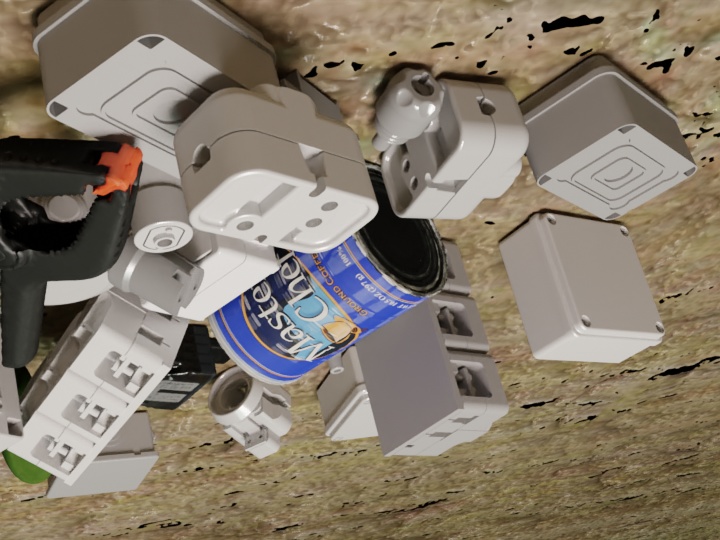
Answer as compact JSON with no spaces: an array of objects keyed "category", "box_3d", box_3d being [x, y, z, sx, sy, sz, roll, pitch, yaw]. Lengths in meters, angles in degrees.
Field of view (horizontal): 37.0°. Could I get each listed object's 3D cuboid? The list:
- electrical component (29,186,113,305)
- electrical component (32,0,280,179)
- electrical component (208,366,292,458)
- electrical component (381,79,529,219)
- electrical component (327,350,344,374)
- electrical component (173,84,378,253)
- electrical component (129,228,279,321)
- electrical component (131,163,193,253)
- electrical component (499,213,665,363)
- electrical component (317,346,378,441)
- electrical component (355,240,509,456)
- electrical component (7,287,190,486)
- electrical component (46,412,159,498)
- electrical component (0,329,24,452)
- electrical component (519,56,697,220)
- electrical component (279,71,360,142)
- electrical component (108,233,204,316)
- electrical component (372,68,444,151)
[{"category":"electrical component","box_3d":[-0.190,-0.015,0.674,0.080,0.051,0.080,-13,153,-6]},{"category":"electrical component","box_3d":[-0.100,-0.102,0.549,0.078,0.057,0.113,-28,151,24]},{"category":"electrical component","box_3d":[-0.100,0.123,0.973,0.058,0.078,0.057,-26,133,20]},{"category":"electrical component","box_3d":[0.063,-0.075,0.692,0.059,0.053,0.095,0,150,-29]},{"category":"electrical component","box_3d":[-0.026,0.056,0.890,0.035,0.061,0.035,-13,153,-6]},{"category":"electrical component","box_3d":[-0.043,-0.052,0.542,0.095,0.059,0.054,12,142,-43]},{"category":"electrical component","box_3d":[-0.102,-0.017,0.706,0.096,0.061,0.061,-33,149,30]},{"category":"electrical component","box_3d":[-0.121,-0.044,0.640,0.044,0.065,0.044,-12,153,-6]},{"category":"electrical component","box_3d":[0.180,0.016,0.874,0.109,0.108,0.056,6,149,-37]},{"category":"electrical component","box_3d":[0.027,0.115,1.041,0.109,0.056,0.108,-3,151,-24]},{"category":"electrical component","box_3d":[0.050,0.059,0.839,0.062,0.150,0.089,9,144,-39]},{"category":"electrical component","box_3d":[-0.185,0.068,0.762,0.062,0.089,0.150,33,124,-16]},{"category":"electrical component","box_3d":[-0.246,0.173,1.012,0.100,0.048,0.099,0,150,-28]},{"category":"electrical component","box_3d":[-0.289,0.069,0.720,0.056,0.108,0.109,-30,151,20]},{"category":"electrical component","box_3d":[0.164,-0.087,0.722,0.078,0.057,0.113,-32,149,30]},{"category":"electrical component","box_3d":[-0.036,-0.073,0.632,0.042,0.063,0.081,-25,151,24]},{"category":"electrical component","box_3d":[-0.124,0.002,0.657,0.040,0.046,0.040,-57,171,-15]},{"category":"electrical component","box_3d":[0.025,-0.094,0.658,0.035,0.035,0.061,-1,152,-28]}]
